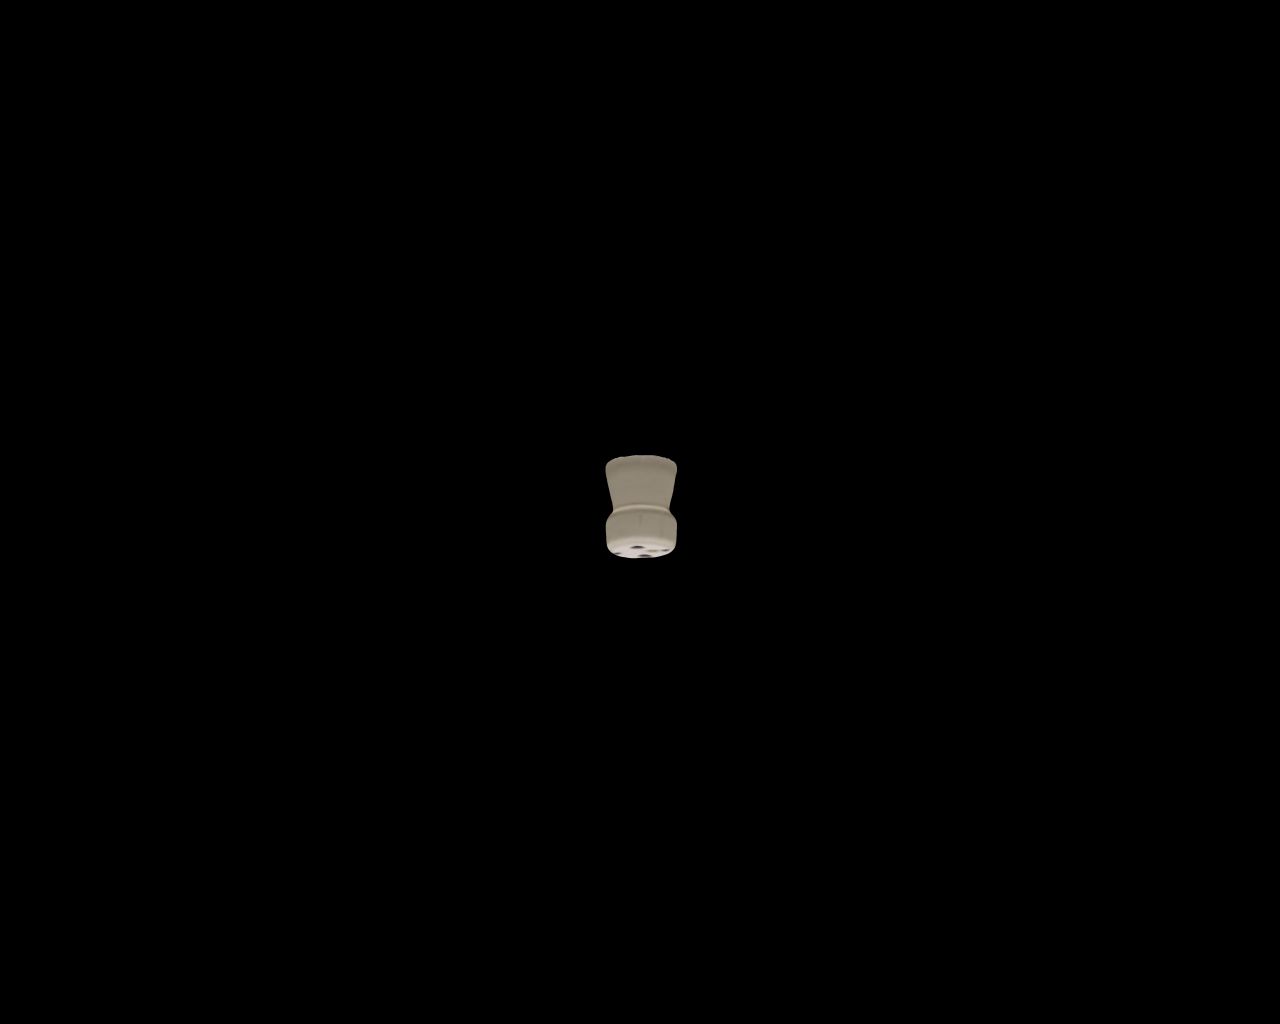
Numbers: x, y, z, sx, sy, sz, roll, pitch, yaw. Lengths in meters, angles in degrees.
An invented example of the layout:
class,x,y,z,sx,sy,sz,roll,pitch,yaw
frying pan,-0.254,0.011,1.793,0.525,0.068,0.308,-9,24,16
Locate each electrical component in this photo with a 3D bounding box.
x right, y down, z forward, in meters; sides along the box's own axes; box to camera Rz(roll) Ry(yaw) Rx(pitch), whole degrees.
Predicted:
class,x,y,z,sx,sy,sz,roll,pitch,yaw
electrical component,0.001,-0.003,0.650,0.045,0.055,0.045,0,-16,0
